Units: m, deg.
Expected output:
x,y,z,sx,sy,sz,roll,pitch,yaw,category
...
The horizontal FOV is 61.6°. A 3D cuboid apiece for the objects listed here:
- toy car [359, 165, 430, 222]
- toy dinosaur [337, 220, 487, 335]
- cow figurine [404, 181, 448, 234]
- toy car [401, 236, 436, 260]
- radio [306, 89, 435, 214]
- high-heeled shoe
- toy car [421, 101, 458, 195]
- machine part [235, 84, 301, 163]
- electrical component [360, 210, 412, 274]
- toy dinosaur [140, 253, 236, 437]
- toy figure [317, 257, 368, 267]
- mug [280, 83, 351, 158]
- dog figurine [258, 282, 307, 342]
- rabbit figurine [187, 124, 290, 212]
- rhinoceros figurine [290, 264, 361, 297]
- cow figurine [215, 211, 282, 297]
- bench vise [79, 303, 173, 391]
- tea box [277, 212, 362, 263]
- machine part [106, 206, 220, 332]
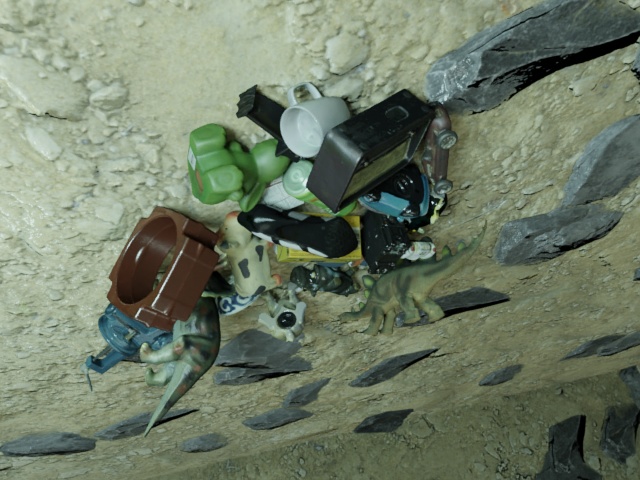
x,y,z,sx,sy,sz,roll,pitch,yaw,category
0.130,-0.092,1.060,0.161,0.109,0.103,11,157,-22,toy car
0.214,0.105,1.290,0.471,0.198,0.105,-28,156,36,toy dinosaur
0.212,-0.058,1.147,0.068,0.098,0.167,-6,148,-25,cow figurine
0.180,0.015,1.201,0.073,0.056,0.202,2,-177,-23,toy car
0.087,-0.150,0.877,0.229,0.073,0.131,-37,161,-38,radio
-0.041,-0.014,1.050,0.145,0.086,0.248,2,167,37,high-heeled shoe
0.214,-0.163,0.995,0.053,0.089,0.202,-17,149,-2,toy car
-0.073,-0.187,0.863,0.039,0.084,0.138,2,155,48,machine part
0.130,-0.010,1.149,0.058,0.134,0.114,3,141,-26,electrical component
-0.274,0.198,1.139,0.192,0.404,0.131,0,172,-5,toy dinosaur
0.064,0.038,1.262,0.154,0.064,0.057,2,129,-24,toy figure
-0.006,-0.197,0.854,0.081,0.109,0.107,-22,-170,45,mug
-0.083,0.221,1.388,0.121,0.172,0.190,-5,140,4,dog figurine
-0.127,-0.113,0.911,0.170,0.121,0.159,-17,155,-25,rabbit figurine
0.013,0.096,1.329,0.190,0.073,0.112,14,148,-40,rhinoceros figurine
-0.157,0.030,1.098,0.127,0.086,0.194,-32,126,-37,cow figurine
-0.463,0.249,1.293,0.240,0.129,0.223,-38,137,3,bench vise
-0.002,-0.003,1.125,0.169,0.098,0.068,4,168,-25,tea box
-0.284,0.050,0.975,0.202,0.201,0.087,17,167,48,machine part
